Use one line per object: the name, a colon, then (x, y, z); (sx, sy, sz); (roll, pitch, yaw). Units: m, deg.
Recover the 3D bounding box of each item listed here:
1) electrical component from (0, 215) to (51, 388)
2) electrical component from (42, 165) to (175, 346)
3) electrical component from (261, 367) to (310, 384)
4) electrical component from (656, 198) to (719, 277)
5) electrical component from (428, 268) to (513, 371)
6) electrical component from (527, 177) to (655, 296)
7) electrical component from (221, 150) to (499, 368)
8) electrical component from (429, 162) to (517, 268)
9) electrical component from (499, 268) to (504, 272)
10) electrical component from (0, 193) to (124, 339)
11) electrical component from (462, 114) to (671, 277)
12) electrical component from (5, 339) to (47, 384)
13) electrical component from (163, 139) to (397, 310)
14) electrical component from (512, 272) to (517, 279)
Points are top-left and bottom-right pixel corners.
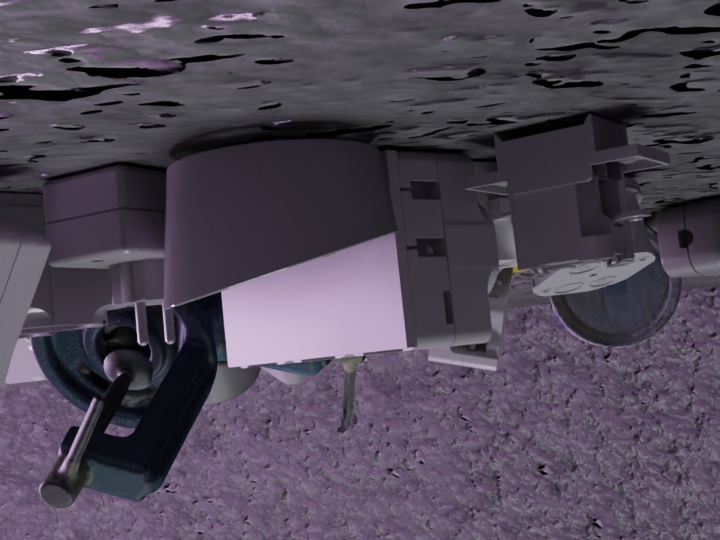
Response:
electrical component: (-0.174, 0.006, 0.445); (0.062, 0.096, 0.061); (24, -174, 21)
electrical component: (-0.096, -0.003, 0.492); (0.047, 0.075, 0.083); (-8, 175, 29)
electrical component: (-0.075, 0.042, 0.880); (0.095, 0.054, 0.059); (31, 152, 28)
electrical component: (0.277, -0.025, 0.818); (0.095, 0.053, 0.059); (-1, 173, -45)
electrical component: (0.075, 0.029, 0.763); (0.056, 0.050, 0.089); (8, -160, 10)
electrical component: (0.132, -0.020, 0.640); (0.080, 0.051, 0.080); (-12, 163, -4)
electrical component: (-0.006, -0.001, 0.545); (0.062, 0.089, 0.150); (-2, 174, -38)
electrical component: (0.081, -0.028, 0.562); (0.089, 0.050, 0.056); (-3, 175, -31)
electrical component: (0.084, -0.019, 0.708); (0.079, 0.044, 0.077); (-11, 174, 27)
electrical component: (-0.191, 0.005, 0.558); (0.150, 0.061, 0.089); (-10, 173, 43)
electrical component: (0.091, -0.031, 0.472); (0.081, 0.063, 0.042); (-9, 174, 34)
electrical component: (-0.246, 0.040, 0.764); (0.100, 0.048, 0.100); (-9, 143, 33)
electrical component: (-0.034, -0.019, 0.447); (0.099, 0.064, 0.099); (-6, 175, 0)
electrical component: (0.113, -0.007, 0.927); (0.040, 0.040, 0.046); (-5, -179, -5)
